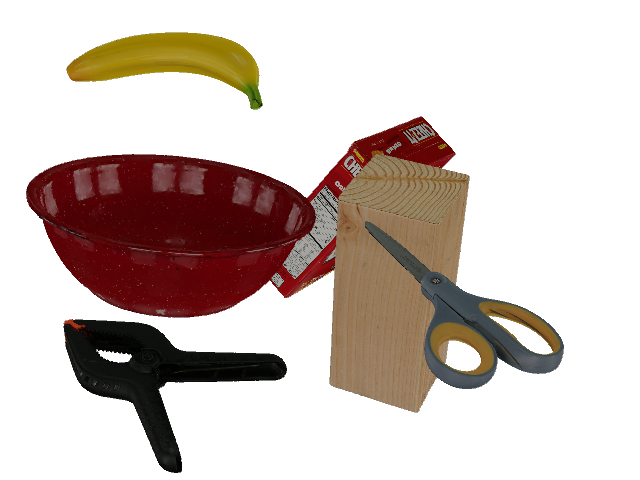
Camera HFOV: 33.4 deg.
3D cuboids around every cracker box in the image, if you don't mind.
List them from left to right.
[{"bbox_3d":[0.038,-0.041,1.256,0.214,0.072,0.163,-48,-12,35],"label":"cracker box"}]

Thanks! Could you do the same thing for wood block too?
[{"bbox_3d":[0.068,0.040,0.957,0.091,0.206,0.090,15,36,19],"label":"wood block"}]

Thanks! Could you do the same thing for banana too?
[{"bbox_3d":[-0.136,-0.165,0.985,0.198,0.037,0.069,9,45,18],"label":"banana"}]

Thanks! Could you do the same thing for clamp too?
[{"bbox_3d":[-0.147,0.118,0.978,0.210,0.036,0.164,26,38,32],"label":"clamp"}]

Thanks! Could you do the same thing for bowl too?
[{"bbox_3d":[-0.086,0.000,0.608,0.162,0.055,0.162,7,20,-3],"label":"bowl"}]

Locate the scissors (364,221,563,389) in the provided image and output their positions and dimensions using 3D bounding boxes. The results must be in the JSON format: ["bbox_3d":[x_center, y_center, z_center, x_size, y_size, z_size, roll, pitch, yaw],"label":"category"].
[{"bbox_3d":[0.071,0.043,0.727,0.096,0.016,0.202,-27,41,-35],"label":"scissors"}]
